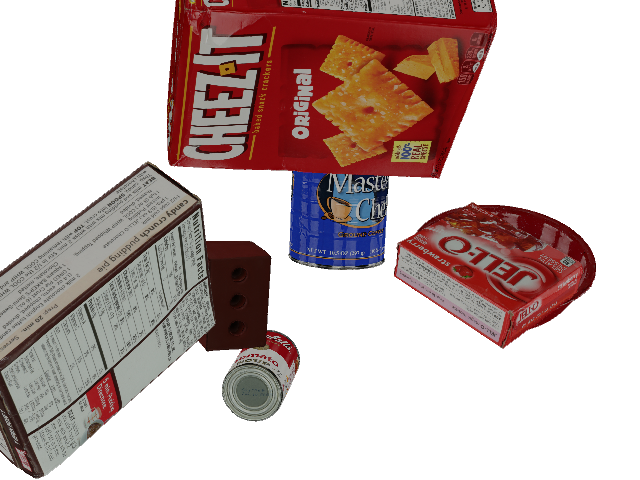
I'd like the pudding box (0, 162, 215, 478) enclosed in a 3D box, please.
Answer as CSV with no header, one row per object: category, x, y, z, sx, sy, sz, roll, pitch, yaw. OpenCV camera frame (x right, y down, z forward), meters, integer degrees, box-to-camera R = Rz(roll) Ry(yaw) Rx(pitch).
pudding box,-0.096,0.034,0.447,0.039,0.090,0.113,32,57,24

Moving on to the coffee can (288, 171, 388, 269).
coffee can,0.020,-0.050,1.109,0.103,0.140,0.103,2,13,-1

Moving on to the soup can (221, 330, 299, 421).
soup can,-0.065,0.148,1.172,0.068,0.068,0.102,0,16,10

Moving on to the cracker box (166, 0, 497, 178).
cracker box,0.001,-0.121,0.767,0.213,0.072,0.164,1,-35,-11

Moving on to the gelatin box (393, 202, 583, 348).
gelatin box,0.102,0.018,0.649,0.073,0.030,0.089,-27,47,-37

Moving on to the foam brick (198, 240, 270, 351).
foam brick,-0.073,0.043,0.861,0.052,0.078,0.051,-2,14,-21

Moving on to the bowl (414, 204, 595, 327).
bowl,0.160,0.033,0.952,0.162,0.055,0.162,1,35,-1
